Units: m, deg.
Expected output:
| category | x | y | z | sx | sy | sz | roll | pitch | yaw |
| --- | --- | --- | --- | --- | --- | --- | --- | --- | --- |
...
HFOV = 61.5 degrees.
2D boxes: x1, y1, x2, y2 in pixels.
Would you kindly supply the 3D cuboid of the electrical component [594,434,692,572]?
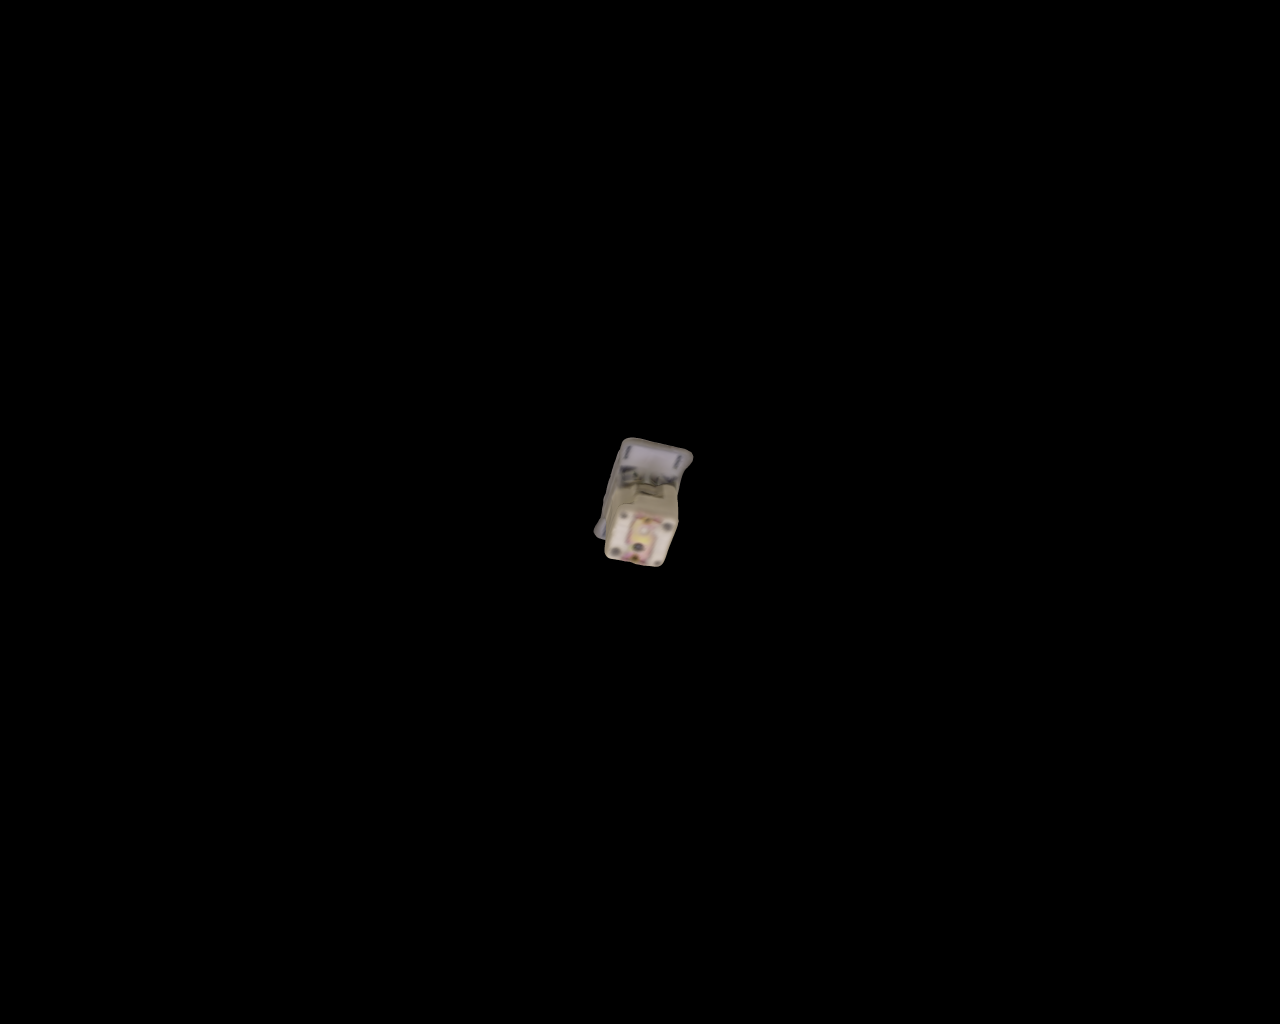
| category | x | y | z | sx | sy | sz | roll | pitch | yaw |
| --- | --- | --- | --- | --- | --- | --- | --- | --- | --- |
| electrical component | 0.001 | -0.003 | 0.650 | 0.042 | 0.080 | 0.064 | 11 | 40 | -9 |
